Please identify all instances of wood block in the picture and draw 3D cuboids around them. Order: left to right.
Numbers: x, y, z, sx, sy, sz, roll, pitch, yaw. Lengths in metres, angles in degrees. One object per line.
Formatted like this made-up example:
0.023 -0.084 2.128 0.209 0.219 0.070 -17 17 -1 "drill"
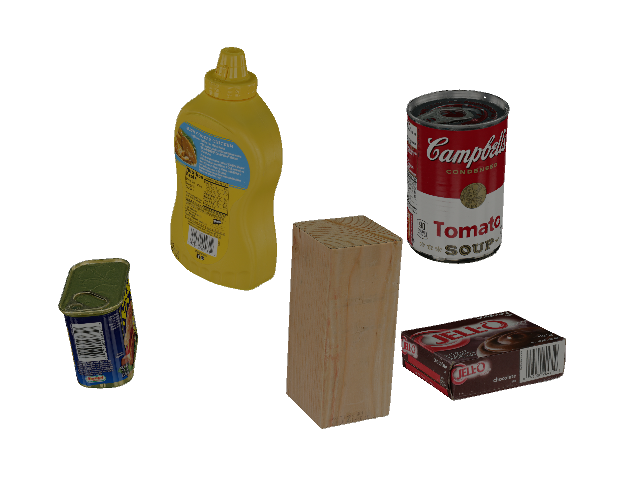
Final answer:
0.024 0.087 1.160 0.090 0.206 0.091 -7 21 -26 "wood block"

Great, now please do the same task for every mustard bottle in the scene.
-0.075 -0.061 0.855 0.096 0.192 0.058 25 35 32 "mustard bottle"

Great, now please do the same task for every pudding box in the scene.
0.138 0.096 0.911 0.113 0.039 0.090 -7 15 -22 "pudding box"

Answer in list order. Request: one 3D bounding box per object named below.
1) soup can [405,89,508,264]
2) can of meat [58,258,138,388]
0.092 -0.044 0.731 0.068 0.102 0.068 -2 27 1 "soup can"
-0.202 0.077 0.988 0.057 0.084 0.102 -5 26 -2 "can of meat"
